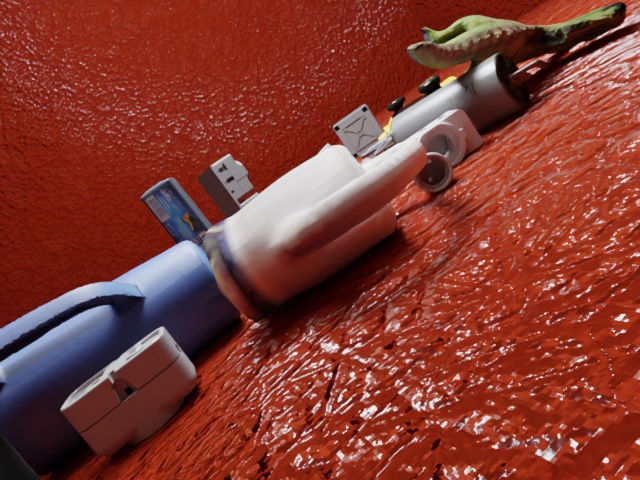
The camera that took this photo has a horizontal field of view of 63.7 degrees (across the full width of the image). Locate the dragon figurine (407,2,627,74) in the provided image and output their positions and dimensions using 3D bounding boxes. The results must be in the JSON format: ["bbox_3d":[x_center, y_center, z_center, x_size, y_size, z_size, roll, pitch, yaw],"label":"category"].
[{"bbox_3d":[0.281,-0.280,0.706,0.241,0.121,0.415,-15,10,28],"label":"dragon figurine"}]

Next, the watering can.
[{"bbox_3d":[0.002,-0.027,0.532,0.224,0.104,0.349,-34,5,3],"label":"watering can"}]
